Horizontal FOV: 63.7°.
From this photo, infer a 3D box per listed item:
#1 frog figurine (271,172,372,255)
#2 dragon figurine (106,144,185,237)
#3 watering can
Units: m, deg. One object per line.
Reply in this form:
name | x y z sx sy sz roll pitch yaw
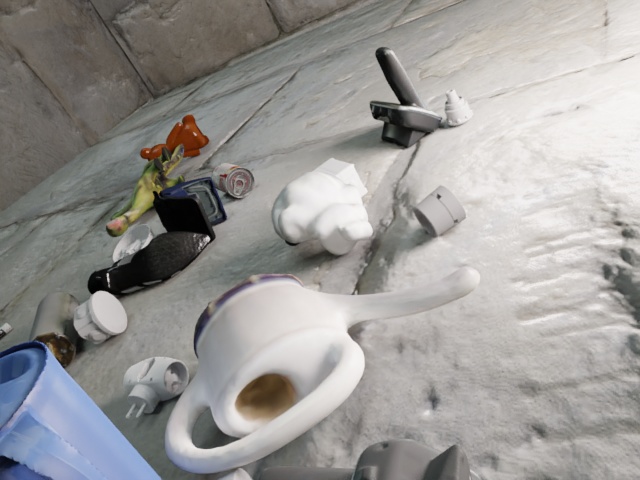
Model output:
frog figurine | 0.002 -0.039 0.767 0.138 0.121 0.160 -16 12 -15
dragon figurine | -0.486 -0.129 1.405 0.241 0.120 0.418 -33 24 12
watering can | -0.015 0.103 0.561 0.349 0.102 0.227 -32 28 -11
